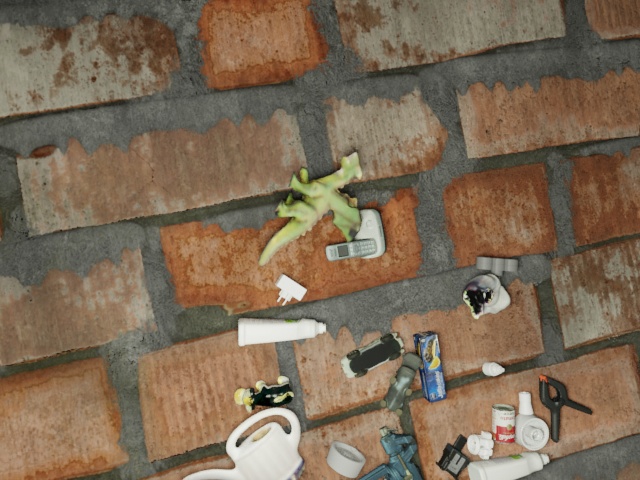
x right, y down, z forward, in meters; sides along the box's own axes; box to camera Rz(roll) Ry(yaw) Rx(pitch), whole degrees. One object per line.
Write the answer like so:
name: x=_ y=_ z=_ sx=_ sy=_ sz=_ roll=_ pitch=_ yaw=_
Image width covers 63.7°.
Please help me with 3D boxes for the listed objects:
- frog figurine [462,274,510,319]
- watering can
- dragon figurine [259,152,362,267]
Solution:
frog figurine: x=0.527 y=0.170 z=1.617 sx=0.160 sy=0.136 sz=0.123 roll=-8 pitch=22 yaw=-44
watering can: x=-0.188 y=0.628 z=1.440 sx=0.350 sy=0.224 sz=0.104 roll=-36 pitch=4 yaw=-11
dragon figurine: x=0.005 y=-0.075 z=1.489 sx=0.243 sy=0.413 sz=0.121 roll=22 pitch=-7 yaw=1
